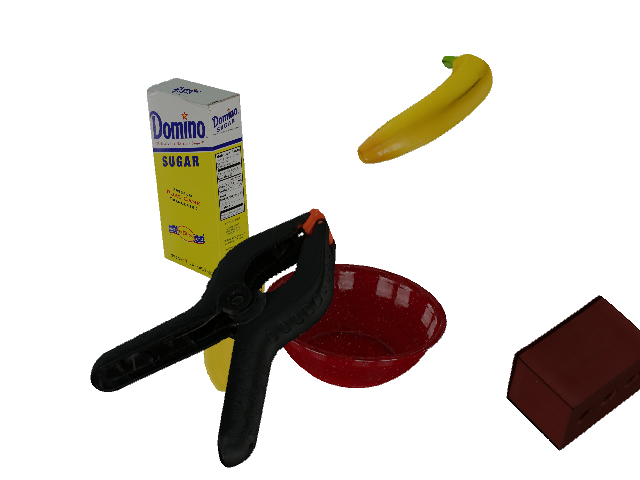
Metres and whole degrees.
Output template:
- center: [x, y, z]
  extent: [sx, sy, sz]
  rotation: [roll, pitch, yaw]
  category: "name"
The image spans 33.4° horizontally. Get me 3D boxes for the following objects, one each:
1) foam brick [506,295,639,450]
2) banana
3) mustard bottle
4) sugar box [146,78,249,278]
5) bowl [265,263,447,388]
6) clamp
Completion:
- center: [0.165, 0.084, 0.681]
  extent: [0.078, 0.053, 0.051]
  rotation: [-31, 55, -22]
  category: "foam brick"
- center: [0.104, -0.118, 0.929]
  extent: [0.070, 0.037, 0.197]
  rotation: [-15, 21, 40]
  category: "banana"
- center: [-0.092, 0.074, 1.165]
  extent: [0.058, 0.096, 0.191]
  rotation: [-1, 28, -1]
  category: "mustard bottle"
- center: [-0.114, -0.057, 1.001]
  extent: [0.093, 0.176, 0.048]
  rotation: [19, 35, 41]
  category: "sugar box"
- center: [0.028, 0.082, 0.946]
  extent: [0.162, 0.055, 0.162]
  rotation: [4, 28, -2]
  category: "bowl"
- center: [-0.041, 0.053, 0.629]
  extent: [0.120, 0.171, 0.039]
  rotation: [35, -21, 32]
  category: "clamp"
